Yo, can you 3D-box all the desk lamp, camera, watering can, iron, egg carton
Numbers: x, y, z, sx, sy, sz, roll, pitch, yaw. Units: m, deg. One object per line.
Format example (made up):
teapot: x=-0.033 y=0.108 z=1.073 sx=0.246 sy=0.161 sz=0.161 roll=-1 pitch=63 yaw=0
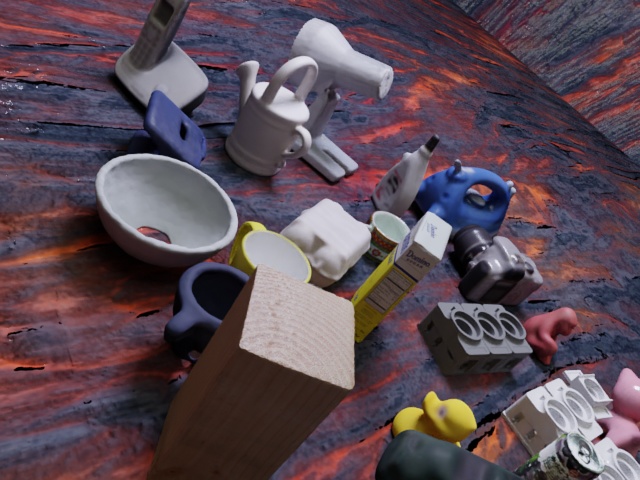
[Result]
desk lamp: x=0.022 y=-0.251 z=1.016 sx=0.203 sy=0.213 sz=0.118 roll=41 pitch=34 yaw=9
camera: x=0.307 y=0.034 z=1.011 sx=0.144 sy=0.100 sz=0.136 roll=9 pitch=41 yaw=-33
watering can: x=-0.073 y=-0.209 z=0.900 sx=0.173 sy=0.194 sz=0.101 roll=35 pitch=33 yaw=0
iron: x=0.302 y=-0.081 z=1.113 sx=0.259 sy=0.141 sz=0.118 roll=7 pitch=42 yaw=-35
egg carton: x=0.008 y=0.003 z=0.820 sx=0.107 sy=0.069 sz=0.150 roll=39 pitch=34 yaw=6

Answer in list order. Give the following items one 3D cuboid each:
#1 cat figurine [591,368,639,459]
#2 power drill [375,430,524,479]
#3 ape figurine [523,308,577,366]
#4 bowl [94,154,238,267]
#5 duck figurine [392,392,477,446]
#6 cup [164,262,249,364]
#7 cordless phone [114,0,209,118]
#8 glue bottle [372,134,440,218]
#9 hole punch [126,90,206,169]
cat figurine: x=0.463 y=0.260 z=0.852 sx=0.067 sy=0.117 sz=0.128 roll=33 pitch=34 yaw=-2
power drill: x=0.125 y=0.265 z=0.471 sx=0.229 sy=0.208 sz=0.076 roll=37 pitch=34 yaw=3
ape figurine: x=0.384 y=0.148 z=0.945 sx=0.078 sy=0.092 sz=0.076 roll=-8 pitch=52 yaw=-46
bowl: x=-0.187 y=-0.023 z=0.679 sx=0.168 sy=0.074 sz=0.167 roll=23 pitch=35 yaw=-17
duck figurine: x=0.143 y=0.221 z=0.652 sx=0.104 sy=0.086 sz=0.078 roll=47 pitch=36 yaw=18
cup: x=-0.121 y=0.089 z=0.579 sx=0.091 sy=0.095 sz=0.118 roll=42 pitch=34 yaw=11
cordless phone: x=-0.225 y=-0.289 z=0.876 sx=0.147 sy=0.185 sz=0.094 roll=44 pitch=35 yaw=14
glue bottle: x=0.155 y=-0.115 z=1.000 sx=0.037 sy=0.173 sz=0.078 roll=8 pitch=42 yaw=-34
hole punch: x=-0.205 y=-0.142 z=0.796 sx=0.101 sy=0.091 sz=0.108 roll=19 pitch=37 yaw=-22
